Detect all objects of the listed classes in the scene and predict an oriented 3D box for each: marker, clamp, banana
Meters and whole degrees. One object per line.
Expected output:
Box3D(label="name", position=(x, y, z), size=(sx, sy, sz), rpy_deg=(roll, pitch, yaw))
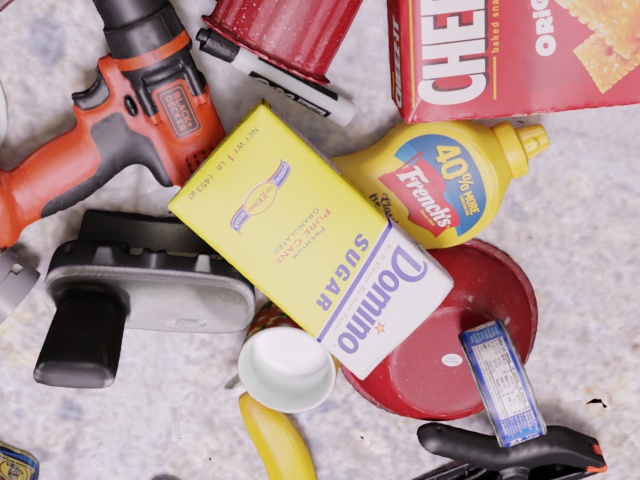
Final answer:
Box3D(label="marker", position=(-0.030, -0.111, 0.722), size=(0.121, 0.020, 0.020), rpy_deg=(26, 108, -23))
Box3D(label="clamp", position=(0.144, 0.172, 0.841), size=(0.171, 0.039, 0.120), rpy_deg=(-10, 147, -4))
Box3D(label="banana", position=(-0.033, 0.209, 0.857), size=(0.069, 0.037, 0.198), rpy_deg=(1, 113, -7))

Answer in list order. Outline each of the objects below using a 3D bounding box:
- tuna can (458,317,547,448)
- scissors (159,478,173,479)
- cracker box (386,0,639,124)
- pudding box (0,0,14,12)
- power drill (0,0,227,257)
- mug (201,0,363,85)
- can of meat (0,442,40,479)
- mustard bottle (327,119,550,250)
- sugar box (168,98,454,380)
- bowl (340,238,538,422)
Box3D(label="tuna can", position=(0.125, 0.099, 0.737), size=(0.034, 0.086, 0.086), rpy_deg=(-21, 113, 5))
Box3D(label="scissors", position=(-0.123, 0.293, 0.863), size=(0.096, 0.016, 0.202), rpy_deg=(-10, 93, 11))
Box3D(label="cracker box", position=(0.152, -0.169, 0.694), size=(0.213, 0.072, 0.164), rpy_deg=(-6, 113, -2))
Box3D(label="pudding box", position=(-0.194, -0.166, 0.654), size=(0.113, 0.090, 0.039), rpy_deg=(-35, 110, 10))
Box3D(label="power drill", position=(-0.166, -0.086, 0.697), size=(0.187, 0.057, 0.184), rpy_deg=(-24, 115, -2))
Box3D(label="mug", position=(-0.026, -0.162, 0.680), size=(0.117, 0.093, 0.081), rpy_deg=(33, 104, 20))
Box3D(label="can of meat", position=(-0.266, 0.190, 0.802), size=(0.102, 0.084, 0.057), rpy_deg=(28, 108, -16))
Box3D(label="mustard bottle", position=(0.069, -0.036, 0.750), size=(0.191, 0.058, 0.096), rpy_deg=(-23, 108, 4))
Box3D(label="sugar box", position=(-0.004, 0.001, 0.703), size=(0.176, 0.048, 0.093), rpy_deg=(42, 99, -9))
Box3D(label="bowl", position=(0.093, 0.079, 0.804), size=(0.162, 0.055, 0.162), rpy_deg=(-2, 113, -5))
